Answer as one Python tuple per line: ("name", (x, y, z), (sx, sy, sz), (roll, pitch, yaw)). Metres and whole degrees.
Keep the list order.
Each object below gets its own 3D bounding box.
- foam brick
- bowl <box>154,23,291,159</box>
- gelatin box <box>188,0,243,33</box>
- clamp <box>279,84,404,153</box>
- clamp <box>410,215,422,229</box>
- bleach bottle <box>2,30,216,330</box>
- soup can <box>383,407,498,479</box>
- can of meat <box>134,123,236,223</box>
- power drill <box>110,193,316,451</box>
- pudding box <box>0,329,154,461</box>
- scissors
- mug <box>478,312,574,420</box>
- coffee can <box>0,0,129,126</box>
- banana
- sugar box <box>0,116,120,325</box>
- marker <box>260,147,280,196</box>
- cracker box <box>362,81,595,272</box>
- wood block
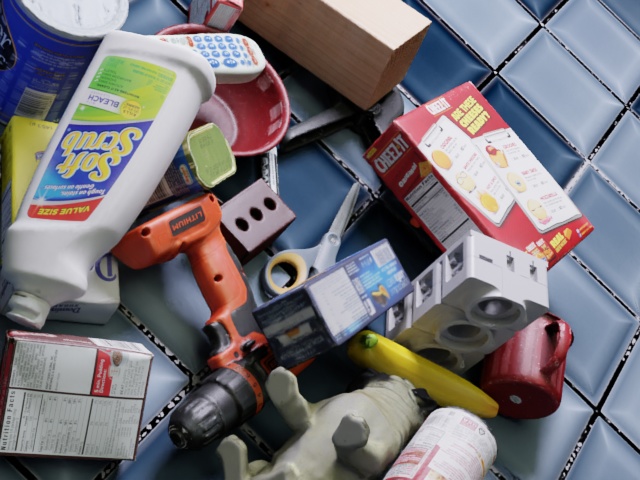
("foam brick", (-0.071, -0.012, 1.008), (0.053, 0.051, 0.078), (47, 46, 3))
("bowl", (-0.112, -0.136, 1.065), (0.162, 0.055, 0.162), (17, 51, -23))
("gelatin box", (-0.109, -0.244, 1.119), (0.030, 0.089, 0.073), (16, 52, -24))
("clamp", (0.037, -0.138, 1.178), (0.164, 0.036, 0.210), (19, 48, -17))
("clamp", (0.160, -0.056, 1.202), (0.120, 0.039, 0.171), (36, 49, 1))
("bleach bottle", (-0.176, -0.044, 0.854), (0.102, 0.068, 0.250), (17, 69, 10))
("soup can", (0.096, 0.193, 0.875), (0.068, 0.069, 0.102), (45, 44, 1))
("can of meat", (-0.131, -0.062, 0.952), (0.057, 0.084, 0.102), (67, 18, -9))
("power drill", (-0.099, 0.066, 0.908), (0.184, 0.057, 0.187), (-34, 96, -51))
("pudding box", (-0.190, 0.121, 0.817), (0.113, 0.039, 0.090), (10, 92, -26))
("scissors", (-0.007, 0.001, 1.065), (0.096, 0.016, 0.201), (23, 49, -20))
("mug", (0.209, 0.121, 1.059), (0.093, 0.117, 0.081), (28, 53, -16))
("coffee can", (-0.242, -0.176, 0.948), (0.102, 0.141, 0.103), (17, 52, -23))
("banana", (0.087, 0.126, 1.005), (0.197, 0.070, 0.037), (30, 89, -37))
("sugar box", (-0.224, -0.018, 0.915), (0.093, 0.048, 0.176), (8, 55, -29))
("marker", (-0.052, -0.069, 1.084), (0.020, 0.020, 0.121), (14, 53, -26))
("cracker box", (0.169, -0.049, 1.123), (0.214, 0.072, 0.163), (50, 42, 8))
("wood block", (0.004, -0.247, 1.169), (0.206, 0.090, 0.090), (36, 45, 10))
